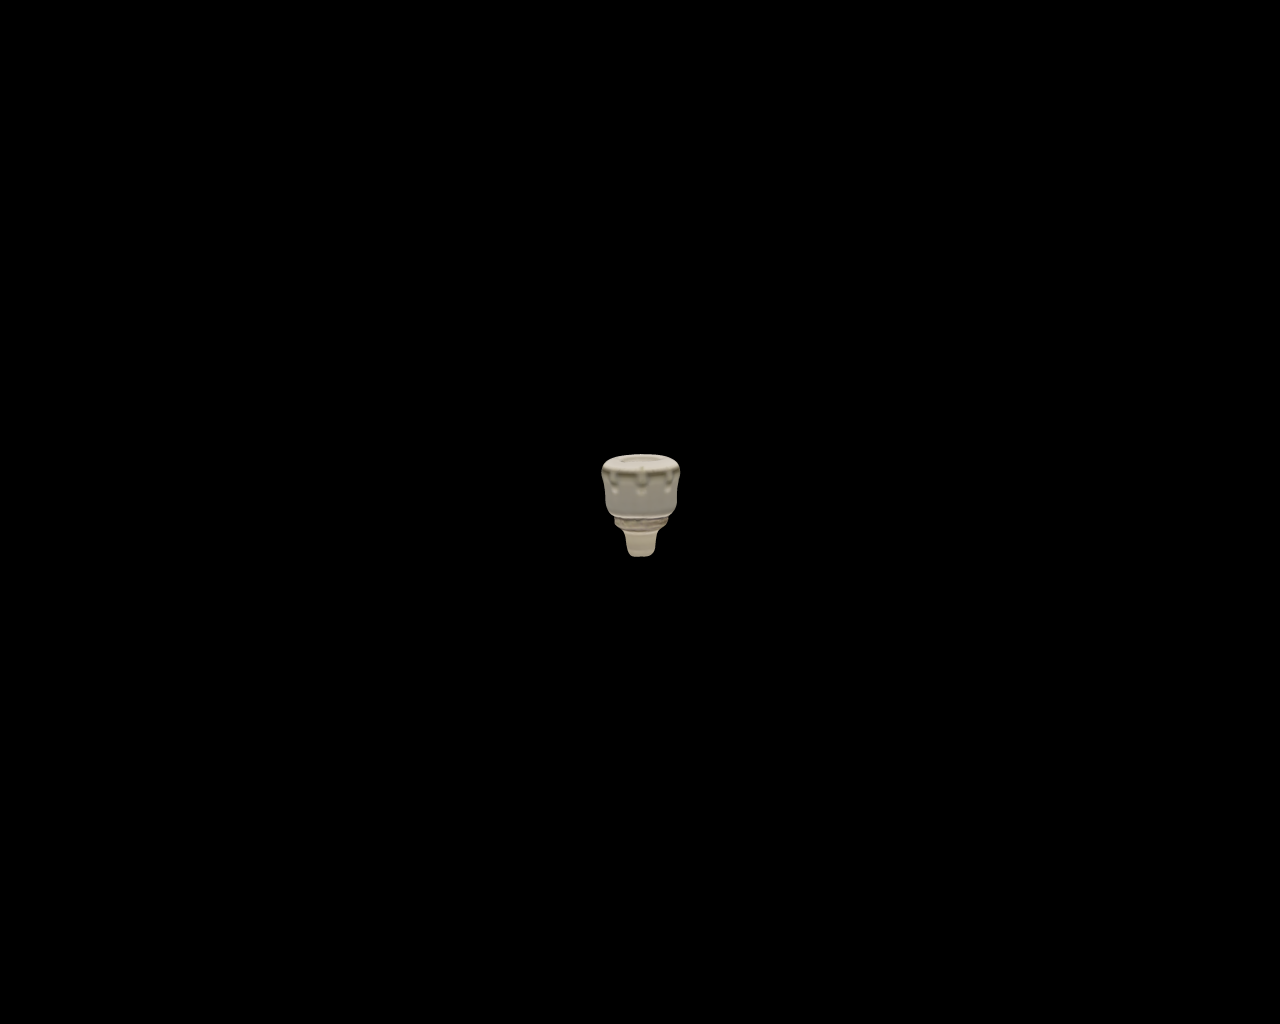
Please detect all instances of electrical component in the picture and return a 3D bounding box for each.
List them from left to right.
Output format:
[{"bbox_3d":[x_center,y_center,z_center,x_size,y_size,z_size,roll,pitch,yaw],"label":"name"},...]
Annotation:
[{"bbox_3d":[0.001,-0.003,0.650,0.048,0.062,0.048,0,12,0],"label":"electrical component"}]
